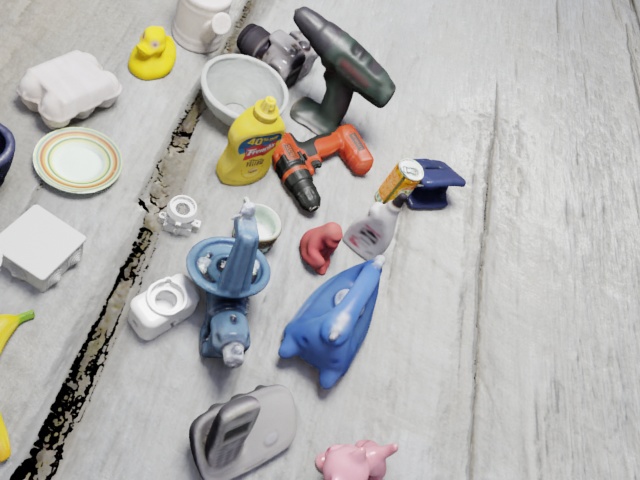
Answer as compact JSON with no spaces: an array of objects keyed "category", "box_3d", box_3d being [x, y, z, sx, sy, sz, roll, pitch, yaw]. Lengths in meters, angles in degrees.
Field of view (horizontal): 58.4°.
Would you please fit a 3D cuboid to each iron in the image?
[{"category":"iron","box_3d":[0.048,0.095,0.894,0.118,0.141,0.259,36,52,0]}]

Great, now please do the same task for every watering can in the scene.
[{"category":"watering can","box_3d":[-0.213,-0.458,1.093,0.101,0.194,0.173,-35,78,-36]}]

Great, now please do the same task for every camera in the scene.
[{"category":"camera","box_3d":[-0.088,-0.389,1.165,0.137,0.100,0.143,40,52,4]}]

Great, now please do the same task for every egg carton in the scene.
[{"category":"egg carton","box_3d":[-0.413,-0.250,0.950,0.107,0.069,0.150,42,52,5]}]

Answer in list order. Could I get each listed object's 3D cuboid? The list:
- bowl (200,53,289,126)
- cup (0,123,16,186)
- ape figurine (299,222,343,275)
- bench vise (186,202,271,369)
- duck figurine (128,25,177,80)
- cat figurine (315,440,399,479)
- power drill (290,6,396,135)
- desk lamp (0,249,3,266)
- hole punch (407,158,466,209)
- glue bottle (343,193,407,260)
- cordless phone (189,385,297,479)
[{"category":"bowl","box_3d":[-0.147,-0.265,1.076,0.168,0.074,0.167,12,56,-17]},{"category":"cup","box_3d":[-0.492,-0.108,0.808,0.118,0.095,0.091,-18,69,-32]},{"category":"ape figurine","box_3d":[0.009,0.003,0.966,0.078,0.092,0.076,-28,74,-35]},{"category":"bench vise","box_3d":[-0.109,0.060,0.796,0.122,0.219,0.207,-14,66,-30]},{"category":"duck figurine","box_3d":[-0.304,-0.357,1.056,0.077,0.086,0.105,36,52,1]},{"category":"cat figurine","box_3d":[0.049,0.305,0.777,0.128,0.117,0.067,-9,64,-29]},{"category":"power drill","box_3d":[0.021,-0.303,1.091,0.229,0.208,0.076,31,52,-3]},{"category":"desk lamp","box_3d":[-0.459,0.074,0.633,0.204,0.213,0.118,7,57,-20]},{"category":"hole punch","box_3d":[0.218,-0.124,1.142,0.109,0.091,0.101,-4,62,-26]},{"category":"glue bottle","box_3d":[0.103,-0.030,0.978,0.078,0.173,0.037,36,52,1]},{"category":"cordless phone","box_3d":[-0.083,0.229,0.722,0.148,0.185,0.094,-20,69,-33]}]
